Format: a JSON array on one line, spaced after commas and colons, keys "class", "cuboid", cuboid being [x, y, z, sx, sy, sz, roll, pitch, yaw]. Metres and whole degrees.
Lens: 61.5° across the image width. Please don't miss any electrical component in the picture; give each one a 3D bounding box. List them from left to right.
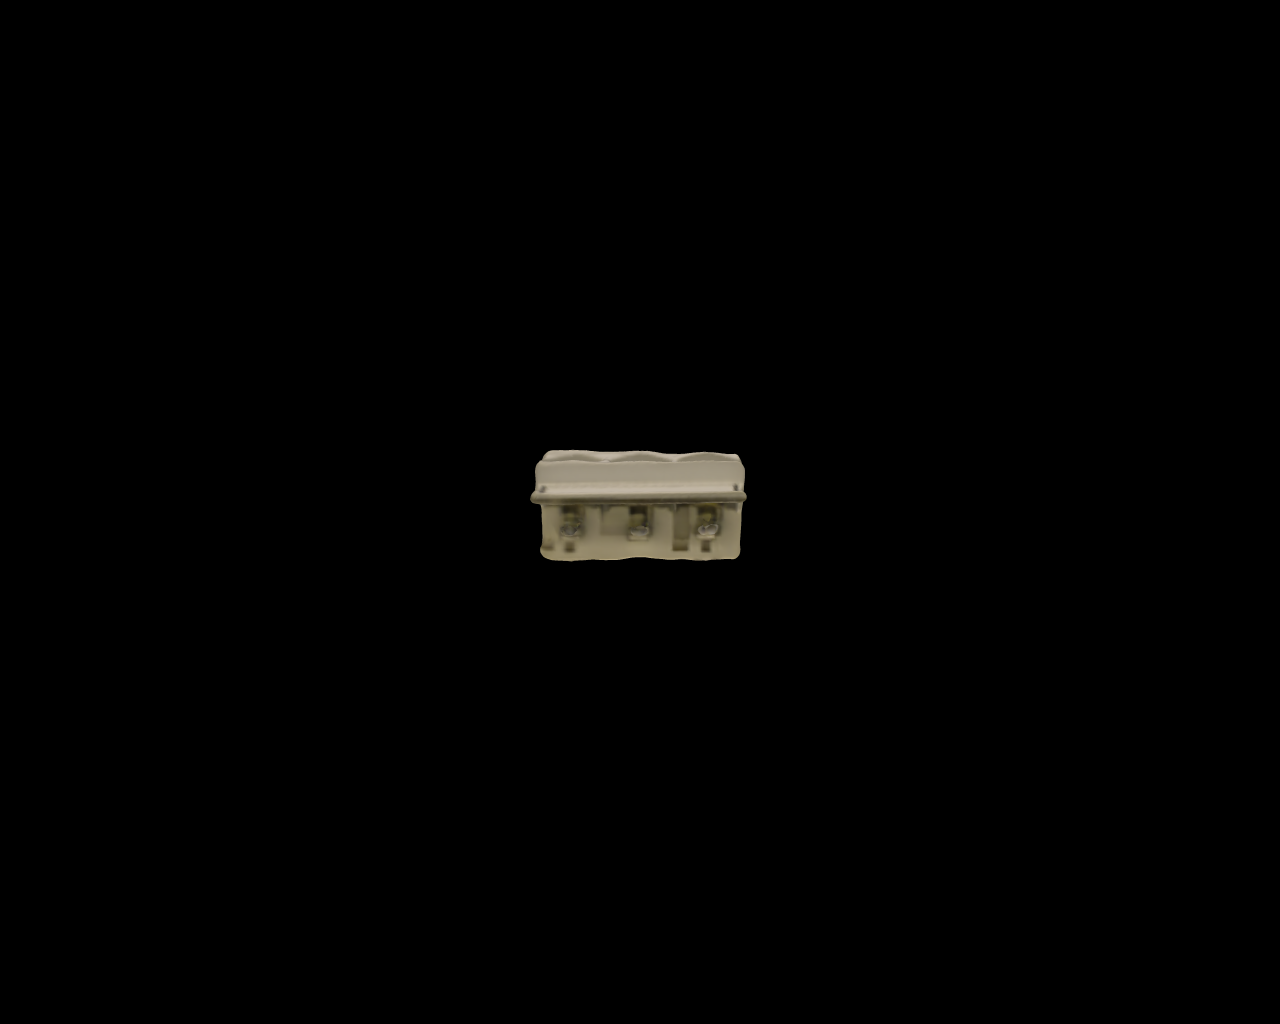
[{"class": "electrical component", "cuboid": [0.001, -0.003, 0.650, 0.121, 0.063, 0.079, 0, 12, 2]}]
